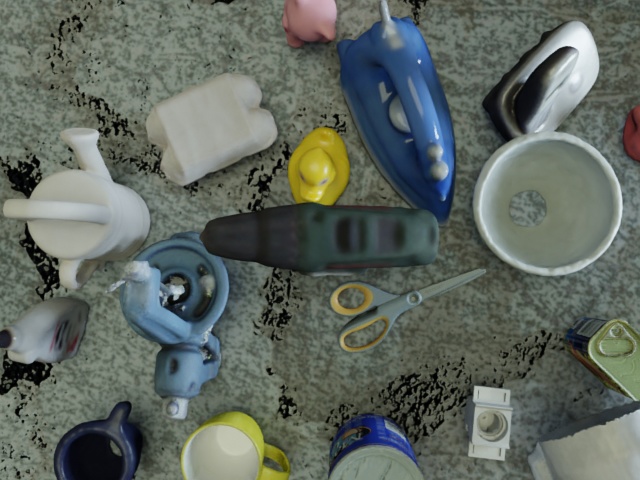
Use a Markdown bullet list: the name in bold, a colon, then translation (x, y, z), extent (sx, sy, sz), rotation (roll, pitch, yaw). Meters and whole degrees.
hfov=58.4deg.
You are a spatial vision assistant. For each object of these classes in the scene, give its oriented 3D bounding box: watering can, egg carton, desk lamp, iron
- **watering can**: translation (-0.273, -0.035, 0.639), extent (0.101, 0.194, 0.173), rotation (-17, 86, 1)
- **egg carton**: translation (-0.133, -0.137, 0.702), extent (0.150, 0.069, 0.107), rotation (-25, 86, 1)
- **desk lamp**: translation (0.303, 0.257, 0.594), extent (0.118, 0.213, 0.203), rotation (-22, 86, 1)
- **iron**: translation (0.107, -0.141, 0.658), extent (0.118, 0.141, 0.258), rotation (-22, 86, 1)

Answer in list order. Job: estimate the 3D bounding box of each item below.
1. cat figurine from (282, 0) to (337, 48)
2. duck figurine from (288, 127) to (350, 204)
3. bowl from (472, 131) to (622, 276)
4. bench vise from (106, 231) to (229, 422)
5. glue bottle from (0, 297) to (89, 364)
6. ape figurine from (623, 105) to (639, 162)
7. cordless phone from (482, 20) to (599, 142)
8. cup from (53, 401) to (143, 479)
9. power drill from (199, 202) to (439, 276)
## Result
- **cat figurine**: translation (-0.016, -0.286, 0.682), extent (0.067, 0.118, 0.128), rotation (-9, 87, 2)
- **duck figurine**: translation (-0.003, -0.088, 0.687), extent (0.077, 0.086, 0.105), rotation (13, 87, 3)
- **bowl**: translation (0.259, -0.040, 0.681), extent (0.167, 0.075, 0.167), rotation (0, 87, 2)
- **bench vise**: translation (-0.151, 0.089, 0.616), extent (0.121, 0.220, 0.207), rotation (-18, 86, 1)
- **glue bottle**: translation (-0.319, 0.106, 0.644), extent (0.037, 0.173, 0.078), rotation (11, 87, 3)
- **ape figurine**: translation (0.403, -0.132, 0.672), extent (0.076, 0.092, 0.078), rotation (-43, 86, 0)
- **cordless phone**: translation (0.265, -0.185, 0.633), extent (0.094, 0.185, 0.147), rotation (39, 89, 4)
- **cup**: translation (-0.243, 0.237, 0.674), extent (0.091, 0.095, 0.118), rotation (25, 88, 3)
- **power drill**: translation (0.006, 0.002, 0.621), extent (0.229, 0.208, 0.076), rotation (-2, 87, 2)
